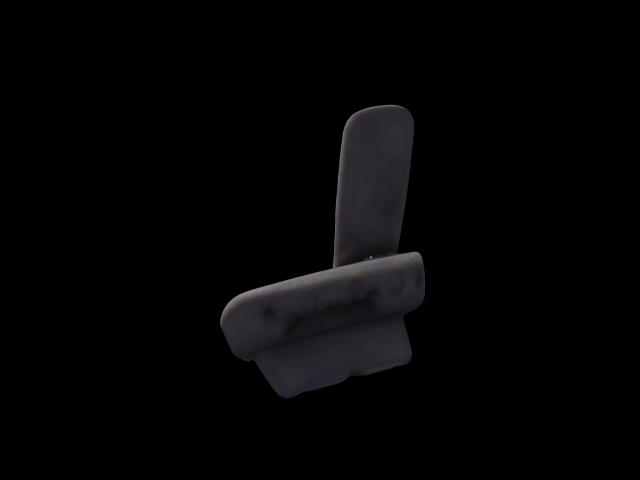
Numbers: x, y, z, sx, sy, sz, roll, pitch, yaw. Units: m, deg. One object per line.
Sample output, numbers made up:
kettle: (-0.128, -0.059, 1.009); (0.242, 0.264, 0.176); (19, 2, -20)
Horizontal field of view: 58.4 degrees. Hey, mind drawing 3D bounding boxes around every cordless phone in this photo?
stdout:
cordless phone: (0.004, 0.001, 0.400); (0.148, 0.185, 0.093); (-13, 26, -29)
